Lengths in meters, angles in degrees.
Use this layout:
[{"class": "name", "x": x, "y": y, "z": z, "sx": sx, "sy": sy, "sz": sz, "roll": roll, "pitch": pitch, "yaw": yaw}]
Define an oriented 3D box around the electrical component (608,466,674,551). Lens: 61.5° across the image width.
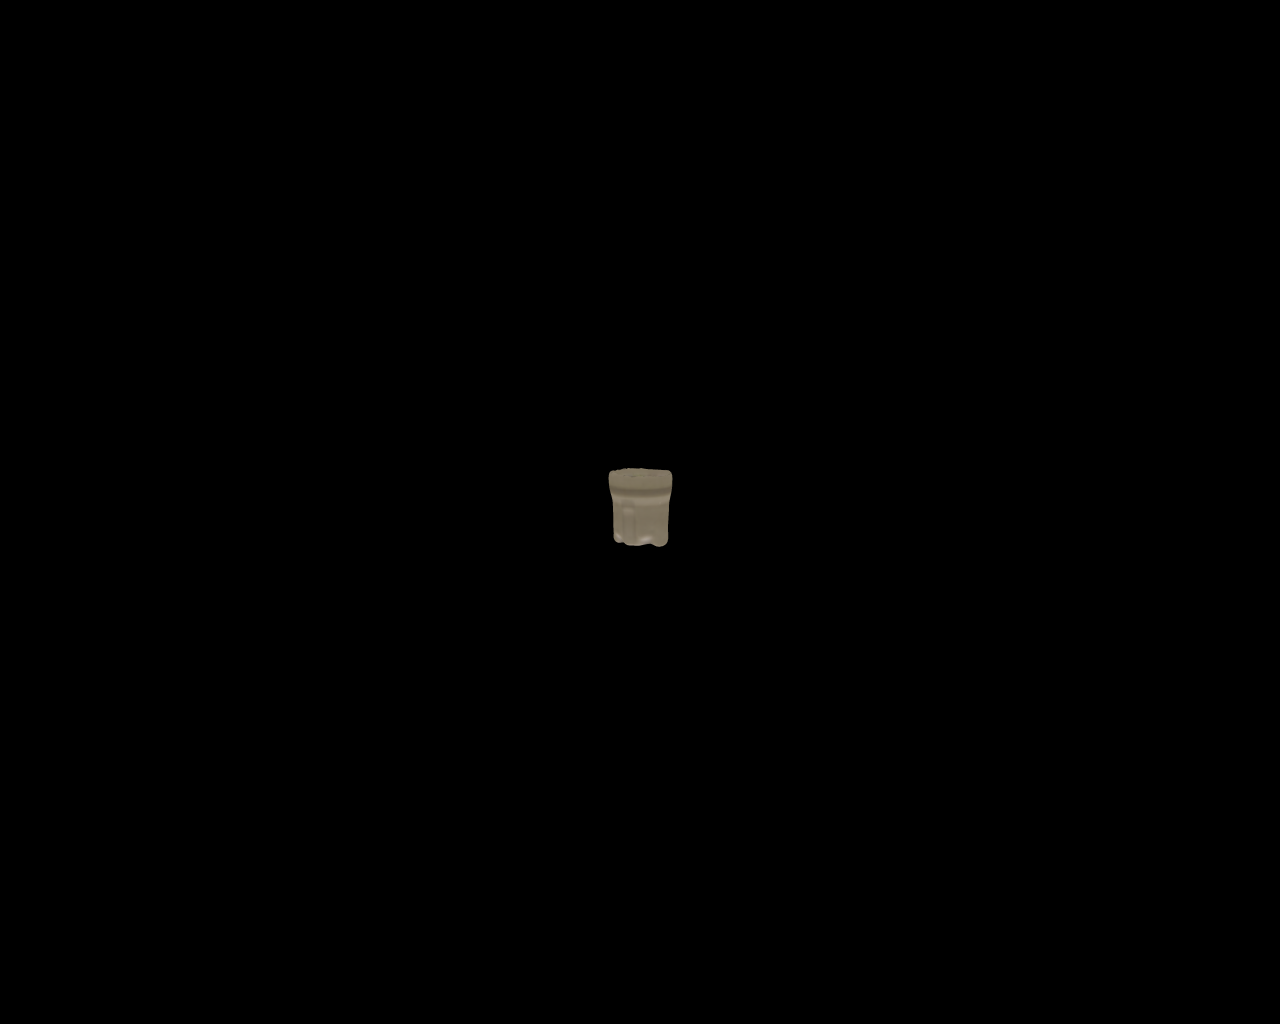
[{"class": "electrical component", "x": 0.001, "y": -0.003, "z": 0.650, "sx": 0.040, "sy": 0.046, "sz": 0.040, "roll": 0, "pitch": 11, "yaw": 0}]
